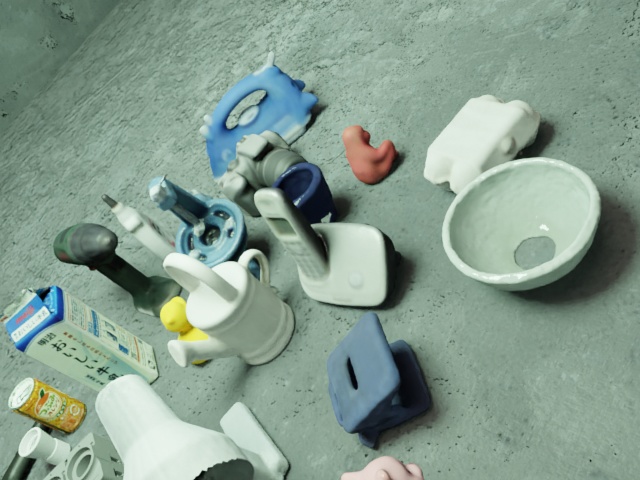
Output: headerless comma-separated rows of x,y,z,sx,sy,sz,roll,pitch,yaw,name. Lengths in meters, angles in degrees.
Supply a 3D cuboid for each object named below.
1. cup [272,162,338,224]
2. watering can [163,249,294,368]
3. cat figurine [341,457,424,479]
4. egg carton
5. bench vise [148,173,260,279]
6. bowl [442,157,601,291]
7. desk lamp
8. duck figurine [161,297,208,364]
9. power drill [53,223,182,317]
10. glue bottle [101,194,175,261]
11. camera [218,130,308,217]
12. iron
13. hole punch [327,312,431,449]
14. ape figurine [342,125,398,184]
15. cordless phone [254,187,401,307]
-0.016,-0.044,0.848,0.091,0.095,0.117,-21,44,24,cup
-0.128,0.085,0.748,0.100,0.195,0.173,-13,48,31,watering can
0.081,0.241,0.499,0.067,0.118,0.127,-48,40,-6,cat figurine
0.212,-0.122,0.750,0.150,0.070,0.107,-50,40,-8,egg carton
-0.199,-0.028,0.886,0.121,0.220,0.206,-52,41,-11,bench vise
0.225,-0.006,0.632,0.167,0.075,0.167,-22,44,23,bowl
-0.134,0.234,0.605,0.118,0.214,0.202,-48,40,-6,desk lamp
-0.199,0.128,0.853,0.077,0.086,0.104,-36,40,8,duck figurine
-0.333,0.043,0.942,0.228,0.209,0.076,5,59,42,power drill
-0.321,-0.025,1.020,0.037,0.174,0.078,-43,40,-1,glue bottle
-0.090,-0.115,0.967,0.143,0.101,0.136,-52,41,-10,camera
-0.137,-0.226,1.072,0.258,0.142,0.118,-38,40,5,iron
0.051,0.151,0.623,0.101,0.091,0.108,-32,41,12,hole punch
0.067,-0.136,0.864,0.077,0.092,0.076,20,70,47,ape figurine
0.007,0.003,0.717,0.147,0.186,0.094,-2,55,39,cordless phone
